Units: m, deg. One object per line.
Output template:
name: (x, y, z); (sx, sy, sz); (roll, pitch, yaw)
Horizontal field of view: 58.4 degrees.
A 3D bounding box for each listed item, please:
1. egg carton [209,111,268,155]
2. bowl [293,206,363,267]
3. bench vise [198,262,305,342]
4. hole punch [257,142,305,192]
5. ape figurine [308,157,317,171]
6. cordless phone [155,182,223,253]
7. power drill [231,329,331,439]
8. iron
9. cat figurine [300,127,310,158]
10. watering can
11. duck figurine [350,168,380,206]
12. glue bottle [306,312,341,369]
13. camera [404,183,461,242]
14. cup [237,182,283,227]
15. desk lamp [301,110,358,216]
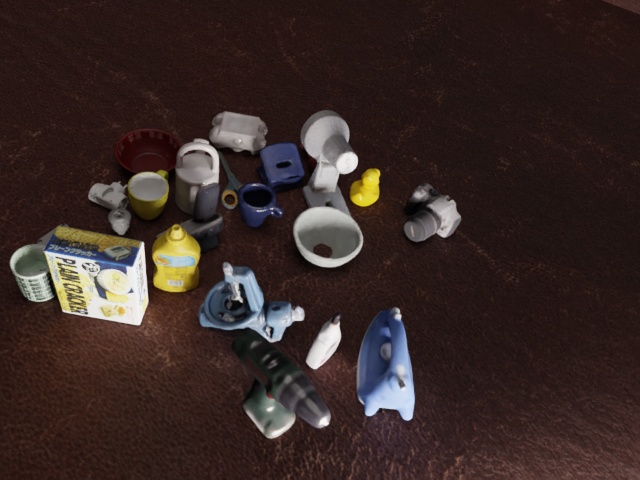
egg carton: (-0.216, -0.284, 1.528); (0.150, 0.069, 0.107); (8, 51, -8)
bowl: (0.012, 0.005, 1.359); (0.167, 0.075, 0.167); (7, 52, -9)
bench vise: (-0.134, 0.111, 1.145); (0.208, 0.220, 0.121); (-5, 54, -18)
hole punch: (-0.097, -0.188, 1.470); (0.109, 0.091, 0.101); (-16, 58, -24)
ape figurine: (0.010, -0.221, 1.522); (0.076, 0.092, 0.077); (1, 53, -13)
cordless phone: (-0.283, -0.050, 1.255); (0.148, 0.185, 0.094); (-32, 66, -32)
power drill: (-0.078, 0.277, 1.039); (0.076, 0.208, 0.229); (-32, 66, -32)
iron: (0.146, 0.227, 1.178); (0.119, 0.141, 0.258); (8, 51, -8)
cat figurine: (-0.004, -0.284, 1.550); (0.128, 0.118, 0.067); (-21, 60, -27)
watering can: (-0.288, -0.161, 1.334); (0.101, 0.194, 0.172); (-13, 57, -23)
duck figurine: (0.124, -0.145, 1.497); (0.077, 0.086, 0.105); (32, 52, 11)
glue bottle: (0.017, 0.194, 1.150); (0.037, 0.173, 0.078); (37, 53, 15)
camera: (0.271, -0.067, 1.464); (0.137, 0.101, 0.143); (-30, 65, -31)
cup: (-0.143, -0.071, 1.365); (0.117, 0.095, 0.092); (28, 51, 8)
desk lamp: (0.027, -0.182, 1.418); (0.118, 0.213, 0.203); (-9, 56, -20)
